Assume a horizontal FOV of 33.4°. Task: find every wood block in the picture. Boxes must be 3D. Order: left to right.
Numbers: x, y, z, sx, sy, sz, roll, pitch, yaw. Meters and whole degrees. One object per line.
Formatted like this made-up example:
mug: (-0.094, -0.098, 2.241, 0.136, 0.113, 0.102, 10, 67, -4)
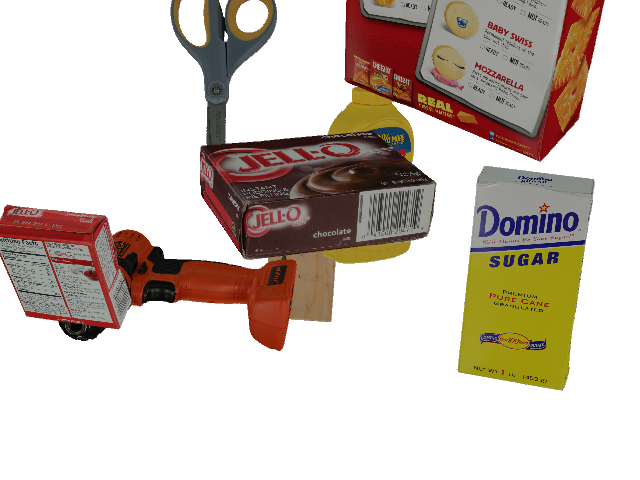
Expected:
wood block: (-0.022, -0.008, 1.397, 0.090, 0.206, 0.091, 4, 24, -1)

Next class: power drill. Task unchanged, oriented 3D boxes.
power drill: (-0.118, 0.046, 0.919, 0.187, 0.057, 0.184, 10, 21, 1)

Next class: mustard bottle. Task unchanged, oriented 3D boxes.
mustard bottle: (0.049, -0.077, 1.070, 0.096, 0.192, 0.058, -8, 19, -30)

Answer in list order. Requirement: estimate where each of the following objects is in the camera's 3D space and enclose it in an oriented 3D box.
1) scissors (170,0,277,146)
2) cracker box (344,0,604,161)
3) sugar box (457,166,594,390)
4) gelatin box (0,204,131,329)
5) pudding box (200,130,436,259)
scissors: (-0.066, -0.129, 0.859, 0.096, 0.202, 0.016, -16, -19, -6)
cracker box: (0.101, -0.178, 0.699, 0.164, 0.214, 0.072, 27, 50, 25)
sugar box: (0.169, 0.032, 0.886, 0.093, 0.176, 0.048, 8, 24, 15)
gelatin box: (-0.175, 0.018, 0.728, 0.073, 0.089, 0.030, 6, 46, 13)
pudding box: (-0.004, -0.029, 0.606, 0.113, 0.039, 0.090, -5, 27, -20)
